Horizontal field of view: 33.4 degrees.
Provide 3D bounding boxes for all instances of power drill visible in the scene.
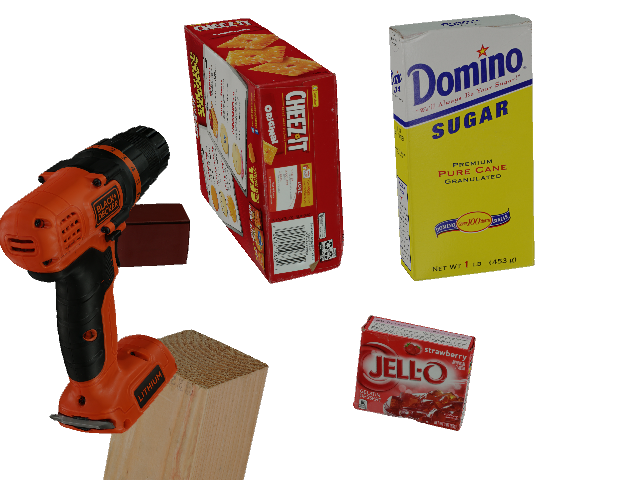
[{"bbox_3d":[-0.149,0.026,0.756,0.057,0.188,0.184,3,25,21],"label":"power drill"}]

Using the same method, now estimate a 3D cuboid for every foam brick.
[{"bbox_3d":[-0.182,-0.006,1.143,0.078,0.051,0.053,-2,24,-15],"label":"foam brick"}]

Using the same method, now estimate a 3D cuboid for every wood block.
[{"bbox_3d":[-0.124,0.193,0.919,0.090,0.206,0.090,21,18,27],"label":"wood block"}]

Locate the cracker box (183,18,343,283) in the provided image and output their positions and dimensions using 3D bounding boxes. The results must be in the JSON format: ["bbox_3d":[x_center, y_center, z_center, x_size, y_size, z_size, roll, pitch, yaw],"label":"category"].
[{"bbox_3d":[-0.050,-0.084,0.898,0.072,0.164,0.214,-11,26,-17],"label":"cracker box"}]

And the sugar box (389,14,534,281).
[{"bbox_3d":[0.100,-0.065,0.748,0.093,0.176,0.048,-8,21,-8],"label":"sugar box"}]

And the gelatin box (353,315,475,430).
[{"bbox_3d":[0.074,0.105,0.848,0.089,0.073,0.030,11,23,13],"label":"gelatin box"}]
